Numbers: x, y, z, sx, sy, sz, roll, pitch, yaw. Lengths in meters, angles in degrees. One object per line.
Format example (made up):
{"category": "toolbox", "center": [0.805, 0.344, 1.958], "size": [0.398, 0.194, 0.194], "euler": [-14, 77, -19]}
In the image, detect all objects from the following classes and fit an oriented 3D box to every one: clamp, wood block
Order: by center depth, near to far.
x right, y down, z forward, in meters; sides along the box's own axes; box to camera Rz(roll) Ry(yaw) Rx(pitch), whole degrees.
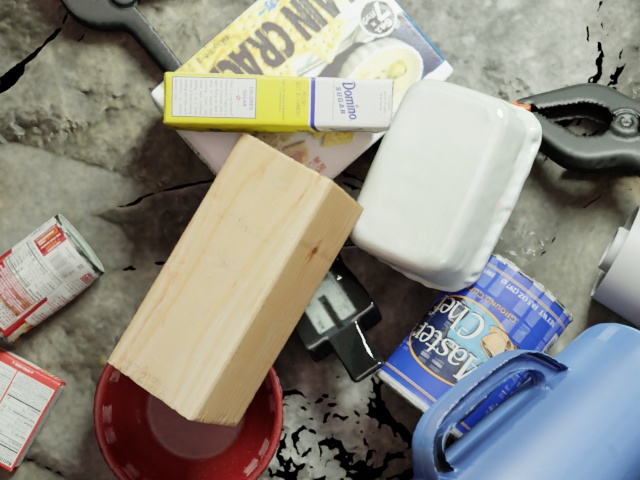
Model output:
{"category": "wood block", "center": [-0.063, 0.034, 0.841], "size": [0.090, 0.090, 0.206], "euler": [30, 89, 23]}
{"category": "clamp", "center": [0.267, -0.084, 0.922], "size": [0.210, 0.036, 0.164], "euler": [6, 56, 11]}
{"category": "clamp", "center": [-0.172, -0.211, 0.969], "size": [0.171, 0.039, 0.120], "euler": [11, 81, 1]}

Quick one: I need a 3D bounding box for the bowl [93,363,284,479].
{"category": "bowl", "center": [-0.110, 0.147, 0.920], "size": [0.162, 0.055, 0.162], "euler": [0, 84, 1]}

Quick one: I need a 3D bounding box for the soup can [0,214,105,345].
{"category": "soup can", "center": [-0.248, 0.033, 0.929], "size": [0.102, 0.068, 0.068], "euler": [-38, 85, -3]}

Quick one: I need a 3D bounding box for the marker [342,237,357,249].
{"category": "marker", "center": [-0.006, 0.001, 0.952], "size": [0.121, 0.020, 0.020], "euler": [-5, 84, 1]}

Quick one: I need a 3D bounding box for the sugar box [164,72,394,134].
{"category": "sugar box", "center": [-0.034, -0.107, 0.853], "size": [0.176, 0.093, 0.048], "euler": [3, 94, -4]}

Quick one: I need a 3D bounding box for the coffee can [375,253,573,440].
{"category": "coffee can", "center": [0.129, 0.091, 0.898], "size": [0.103, 0.103, 0.140], "euler": [39, 86, 5]}

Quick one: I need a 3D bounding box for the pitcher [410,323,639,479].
{"category": "pitcher", "center": [0.175, 0.162, 0.822], "size": [0.145, 0.149, 0.242], "euler": [39, 58, 23]}

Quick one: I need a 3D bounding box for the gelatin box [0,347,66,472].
{"category": "gelatin box", "center": [-0.278, 0.147, 0.937], "size": [0.073, 0.030, 0.089], "euler": [28, 84, 2]}
